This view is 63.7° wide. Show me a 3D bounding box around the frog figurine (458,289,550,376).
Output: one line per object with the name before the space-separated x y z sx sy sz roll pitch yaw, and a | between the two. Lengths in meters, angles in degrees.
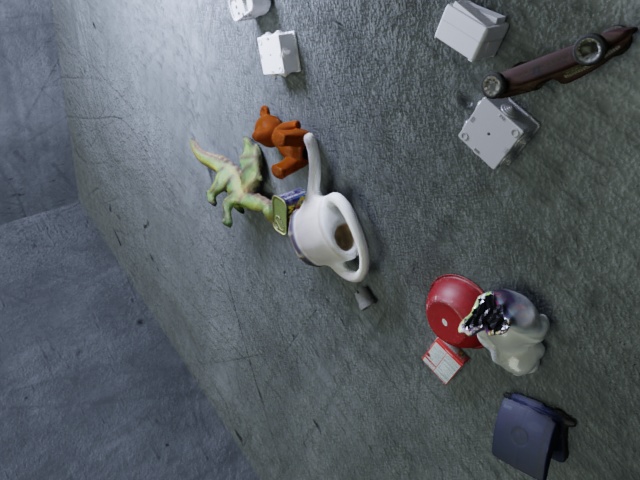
frog figurine | 0.339 0.163 0.898 0.158 0.126 0.135 35 137 -20

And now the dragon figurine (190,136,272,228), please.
dragon figurine | -0.233 -0.196 1.470 0.238 0.123 0.414 -43 75 36

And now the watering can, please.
watering can | 0.004 -0.060 1.192 0.222 0.105 0.347 -21 93 56
